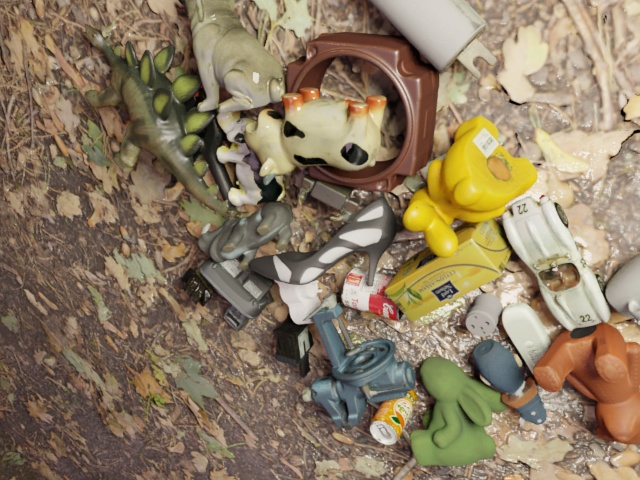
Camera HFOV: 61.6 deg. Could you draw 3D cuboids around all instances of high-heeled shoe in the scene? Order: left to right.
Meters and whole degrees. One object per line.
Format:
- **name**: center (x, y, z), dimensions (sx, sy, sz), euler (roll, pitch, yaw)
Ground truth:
- **high-heeled shoe**: center (-0.002, -0.003, 0.865), dimensions (0.249, 0.086, 0.145), euler (5, 96, 18)

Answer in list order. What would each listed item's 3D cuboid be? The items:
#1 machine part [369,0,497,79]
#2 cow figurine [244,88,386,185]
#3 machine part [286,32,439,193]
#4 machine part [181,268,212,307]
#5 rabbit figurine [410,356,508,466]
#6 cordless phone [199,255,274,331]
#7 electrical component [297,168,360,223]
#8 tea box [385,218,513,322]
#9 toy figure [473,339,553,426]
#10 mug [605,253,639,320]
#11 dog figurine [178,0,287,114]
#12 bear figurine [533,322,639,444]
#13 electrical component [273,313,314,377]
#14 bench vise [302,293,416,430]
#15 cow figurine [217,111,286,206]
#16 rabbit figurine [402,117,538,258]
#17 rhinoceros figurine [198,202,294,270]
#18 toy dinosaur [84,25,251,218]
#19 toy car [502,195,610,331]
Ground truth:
- **machine part**: center (0.116, -0.288, 0.649), dimensions (0.243, 0.079, 0.079), euler (45, 130, 0)
- **cow figurine**: center (-0.014, -0.132, 0.709), dimensions (0.195, 0.085, 0.127), euler (12, 116, 26)
- **machine part**: center (0.055, -0.176, 0.747), dimensions (0.202, 0.087, 0.200), euler (16, 124, 26)
- **machine part**: center (-0.252, 0.097, 1.091), dimensions (0.084, 0.039, 0.139), euler (60, 168, -4)
- **rabbit figurine**: center (0.219, 0.280, 0.891), dimensions (0.159, 0.121, 0.170), euler (-8, 98, 42)
- **cordless phone**: center (-0.181, 0.108, 1.072), dimensions (0.146, 0.089, 0.184), euler (43, 147, 3)
- **electrical component**: center (0.012, -0.067, 0.817), dimensions (0.102, 0.078, 0.045), euler (25, 114, 0)
- **tea box**: center (0.187, 0.040, 0.782), dimensions (0.068, 0.098, 0.169), euler (50, 129, -3)
- **toy figure**: center (0.303, 0.223, 0.843), dimensions (0.154, 0.058, 0.064), euler (50, 137, -9)
- **mug**: center (0.407, 0.061, 0.656), dimensions (0.081, 0.109, 0.107), euler (38, 144, 1)
- **dog figurine**: center (-0.122, -0.287, 0.764), dimensions (0.173, 0.121, 0.190), euler (8, 119, 34)
- **bear figurine**: center (0.394, 0.216, 0.737), dimensions (0.120, 0.132, 0.195), euler (-21, 98, 40)
- **electrical component**: center (-0.048, 0.206, 1.042), dimensions (0.048, 0.075, 0.119), euler (10, 124, 26)
- **bench vise**: center (0.043, 0.208, 0.949), dimensions (0.224, 0.129, 0.240), euler (-16, 104, 39)
- **cow figurine**: center (-0.113, -0.139, 0.884), dimensions (0.098, 0.068, 0.167), euler (4, 121, 24)
- **rabbit figurine**: center (0.179, -0.051, 0.718), dimensions (0.122, 0.162, 0.173), euler (40, 149, -9)
- **rhinoceros figurine**: center (-0.136, -0.013, 0.948), dimensions (0.190, 0.112, 0.073), euler (-22, 139, 25)
- **toy dinosaur**: center (-0.268, -0.195, 0.893), dimensions (0.471, 0.105, 0.198), euler (55, 131, 10)
- **toy car**: center (0.317, 0.031, 0.721), dimensions (0.073, 0.056, 0.201), euler (-26, 101, 39)
